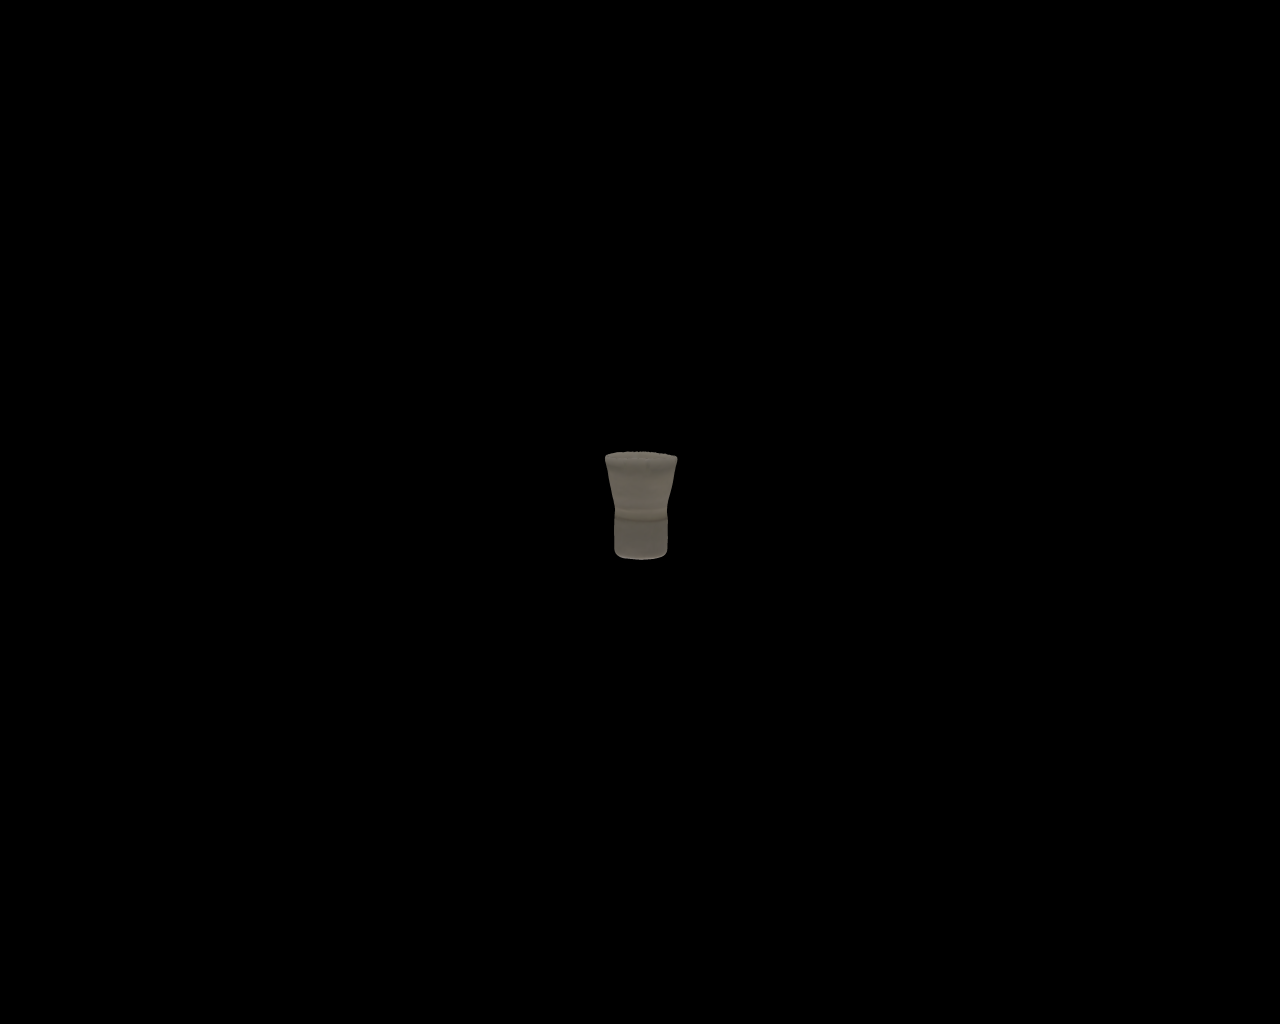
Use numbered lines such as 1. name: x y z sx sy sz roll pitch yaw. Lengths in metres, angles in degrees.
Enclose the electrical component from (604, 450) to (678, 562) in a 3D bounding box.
1. electrical component: 0.001 -0.003 0.650 0.044 0.065 0.044 0 10 0
